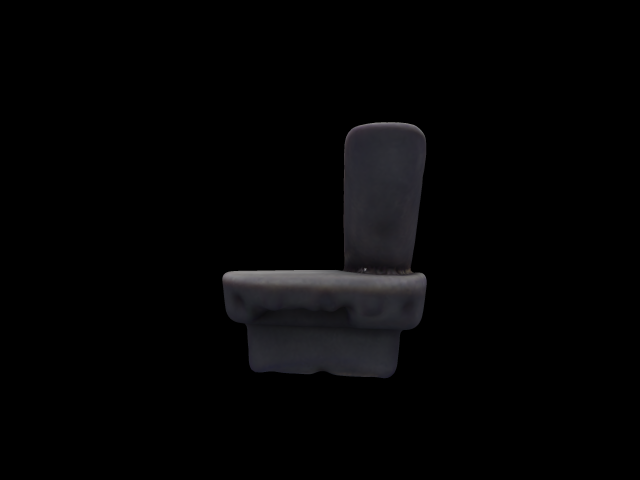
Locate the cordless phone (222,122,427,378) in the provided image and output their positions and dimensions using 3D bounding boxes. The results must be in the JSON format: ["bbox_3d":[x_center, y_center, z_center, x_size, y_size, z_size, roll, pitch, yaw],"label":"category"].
[{"bbox_3d":[0.004,0.001,0.400,0.147,0.185,0.094,-1,34,-2],"label":"cordless phone"}]
